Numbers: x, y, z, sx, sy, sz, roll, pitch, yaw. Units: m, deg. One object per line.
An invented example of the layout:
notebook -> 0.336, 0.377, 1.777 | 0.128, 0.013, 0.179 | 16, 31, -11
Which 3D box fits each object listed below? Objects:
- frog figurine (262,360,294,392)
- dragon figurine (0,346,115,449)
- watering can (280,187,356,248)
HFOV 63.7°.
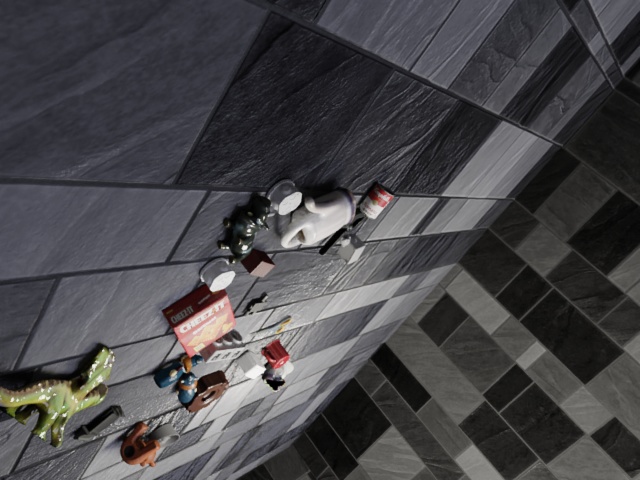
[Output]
frog figurine -> -0.179, 0.555, 2.221 | 0.163, 0.123, 0.134 | -70, 174, -49
dragon figurine -> -0.596, 0.340, 1.209 | 0.247, 0.123, 0.401 | -49, 164, -32
watering can -> 0.004, -0.069, 1.370 | 0.227, 0.105, 0.342 | -30, 171, -24
